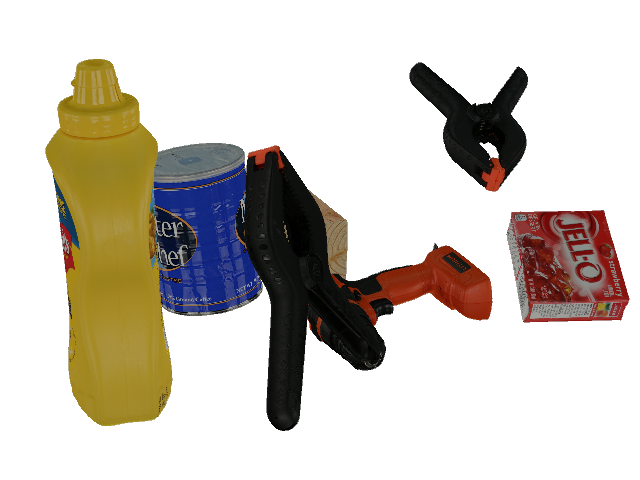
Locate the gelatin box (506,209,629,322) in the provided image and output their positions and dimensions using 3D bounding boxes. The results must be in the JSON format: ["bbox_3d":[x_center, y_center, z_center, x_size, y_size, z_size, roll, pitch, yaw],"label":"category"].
[{"bbox_3d":[0.182,0.017,0.794,0.073,0.089,0.030,-1,-40,-1],"label":"gelatin box"}]

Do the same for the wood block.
[{"bbox_3d":[-0.051,-0.014,1.336,0.090,0.090,0.206,-10,26,-23],"label":"wood block"}]

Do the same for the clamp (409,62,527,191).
[{"bbox_3d":[0.144,-0.118,1.033,0.120,0.039,0.171,3,44,3],"label":"clamp"}]

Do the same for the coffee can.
[{"bbox_3d":[-0.115,-0.012,1.025,0.103,0.140,0.103,-6,21,2],"label":"coffee can"}]

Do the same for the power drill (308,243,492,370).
[{"bbox_3d":[0.079,0.066,1.104,0.187,0.057,0.185,-10,27,-19],"label":"power drill"}]

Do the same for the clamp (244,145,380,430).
[{"bbox_3d":[-0.012,0.029,0.848,0.036,0.210,0.164,-12,1,29],"label":"clamp"}]

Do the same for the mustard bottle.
[{"bbox_3d":[-0.114,-0.003,0.576,0.058,0.192,0.096,-5,26,-12],"label":"mustard bottle"}]
